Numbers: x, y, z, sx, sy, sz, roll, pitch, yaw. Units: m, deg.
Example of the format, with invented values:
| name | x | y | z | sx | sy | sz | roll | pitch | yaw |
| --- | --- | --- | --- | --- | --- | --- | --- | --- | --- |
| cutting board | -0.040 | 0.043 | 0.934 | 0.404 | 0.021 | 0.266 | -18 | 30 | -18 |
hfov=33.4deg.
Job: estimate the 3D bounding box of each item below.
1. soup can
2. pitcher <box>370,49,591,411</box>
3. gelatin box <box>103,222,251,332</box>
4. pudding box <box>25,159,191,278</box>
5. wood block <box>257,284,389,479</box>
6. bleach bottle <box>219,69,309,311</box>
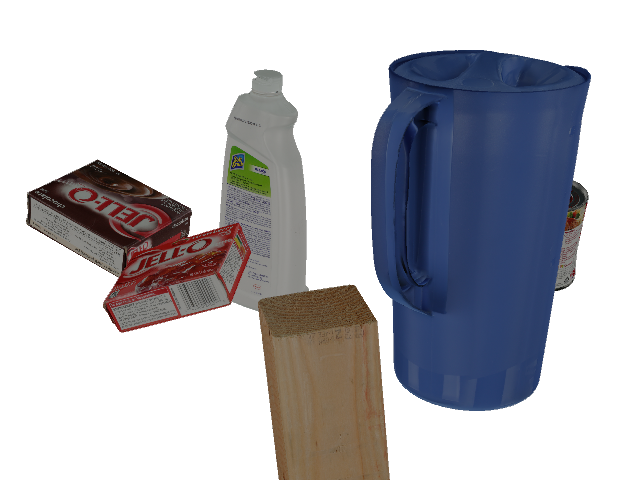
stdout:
| name | x | y | z | sx | sy | sz | roll | pitch | yaw |
| --- | --- | --- | --- | --- | --- | --- | --- | --- | --- |
| soup can | 0.236 | -0.007 | 1.103 | 0.068 | 0.102 | 0.068 | 0 | 34 | 0 |
| pitcher | 0.102 | -0.005 | 0.744 | 0.149 | 0.243 | 0.145 | 0 | 21 | -2 |
| gelatin box | -0.099 | 0.025 | 0.748 | 0.089 | 0.030 | 0.073 | -15 | 24 | 17 |
| pudding box | -0.183 | -0.020 | 0.925 | 0.114 | 0.039 | 0.089 | 25 | 33 | 22 |
| wood block | 0.005 | 0.154 | 0.934 | 0.090 | 0.206 | 0.091 | -9 | 20 | -9 |
| bleach bottle | -0.055 | -0.051 | 1.118 | 0.103 | 0.251 | 0.068 | 17 | 27 | 25 |
